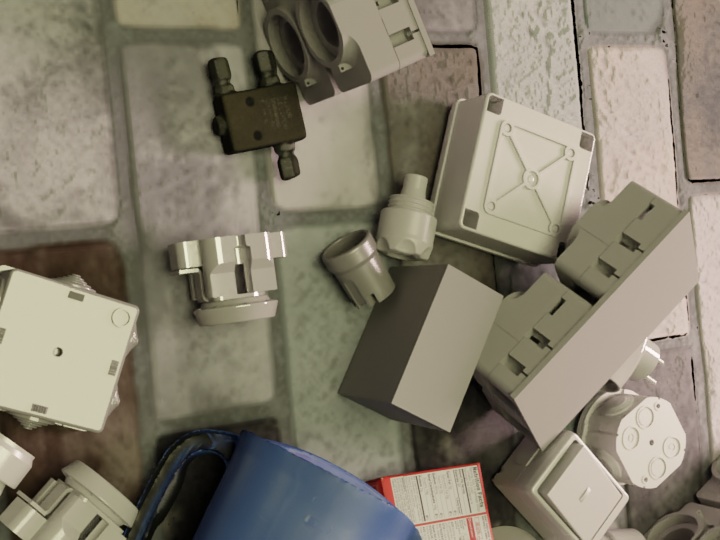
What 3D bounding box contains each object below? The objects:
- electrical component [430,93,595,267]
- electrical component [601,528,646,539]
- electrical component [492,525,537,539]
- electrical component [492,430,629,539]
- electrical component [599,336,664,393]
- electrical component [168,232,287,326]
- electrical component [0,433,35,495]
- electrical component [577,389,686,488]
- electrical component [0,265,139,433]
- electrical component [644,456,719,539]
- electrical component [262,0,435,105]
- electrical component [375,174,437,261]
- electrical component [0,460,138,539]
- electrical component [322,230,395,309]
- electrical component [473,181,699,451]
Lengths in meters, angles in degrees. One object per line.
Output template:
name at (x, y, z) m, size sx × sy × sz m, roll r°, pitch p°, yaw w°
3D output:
electrical component at (0.117, -0.068, 0.834) m, size 0.109 × 0.056 × 0.108 m, roll 17°, pitch 81°, yaw -26°
electrical component at (0.200, 0.232, 0.878) m, size 0.078 × 0.040 × 0.040 m, roll 5°, pitch 87°, yaw -27°
electrical component at (0.121, 0.258, 0.838) m, size 0.099 × 0.064 × 0.099 m, roll -7°, pitch 106°, yaw -27°
electrical component at (0.165, 0.178, 0.850) m, size 0.096 × 0.061 × 0.061 m, roll 49°, pitch 69°, yaw -18°
electrical component at (0.219, 0.066, 0.887) m, size 0.079 × 0.044 × 0.077 m, roll 34°, pitch 70°, yaw -19°
electrical component at (-0.087, 0.007, 0.727) m, size 0.078 × 0.058 × 0.057 m, roll -7°, pitch 89°, yaw -27°
electrical component at (-0.233, 0.126, 0.656) m, size 0.045 × 0.045 × 0.055 m, roll 42°, pitch 71°, yaw -20°
electrical component at (0.223, 0.139, 0.886) m, size 0.080 × 0.051 × 0.080 m, roll 1°, pitch 88°, yaw -27°
electrical component at (-0.194, 0.051, 0.675) m, size 0.100 × 0.048 × 0.099 m, roll 20°, pitch 80°, yaw -25°
electrical component at (0.326, 0.218, 0.907) m, size 0.186 × 0.105 × 0.060 m, roll -38°, pitch 105°, yaw -23°
electrical component at (-0.034, -0.214, 0.732) m, size 0.060 × 0.105 × 0.186 m, roll -28°, pitch 101°, yaw -25°
electrical component at (0.036, -0.040, 0.799) m, size 0.043 × 0.043 × 0.062 m, roll 15°, pitch 80°, yaw -26°
electrical component at (-0.178, 0.157, 0.675) m, size 0.057 × 0.058 × 0.078 m, roll -50°, pitch 124°, yaw -21°
electrical component at (0.000, 0.000, 0.782) m, size 0.040 × 0.040 × 0.046 m, roll -39°, pitch 111°, yaw -23°
electrical component at (0.169, 0.033, 0.815) m, size 0.186 × 0.060 × 0.105 m, roll -45°, pitch 145°, yaw -8°
